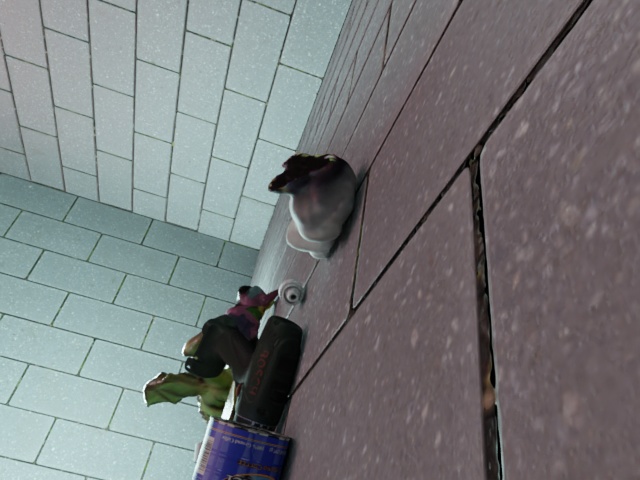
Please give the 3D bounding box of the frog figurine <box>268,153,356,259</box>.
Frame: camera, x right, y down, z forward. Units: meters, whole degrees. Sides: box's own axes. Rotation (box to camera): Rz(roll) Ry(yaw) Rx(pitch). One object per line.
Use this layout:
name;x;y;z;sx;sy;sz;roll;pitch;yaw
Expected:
frog figurine;0.002;-0.037;0.726;0.140;0.122;0.156;-103;-6;-60

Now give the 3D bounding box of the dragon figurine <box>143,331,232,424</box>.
dragon figurine;-0.264;0.344;1.132;0.125;0.242;0.402;-93;24;-57
